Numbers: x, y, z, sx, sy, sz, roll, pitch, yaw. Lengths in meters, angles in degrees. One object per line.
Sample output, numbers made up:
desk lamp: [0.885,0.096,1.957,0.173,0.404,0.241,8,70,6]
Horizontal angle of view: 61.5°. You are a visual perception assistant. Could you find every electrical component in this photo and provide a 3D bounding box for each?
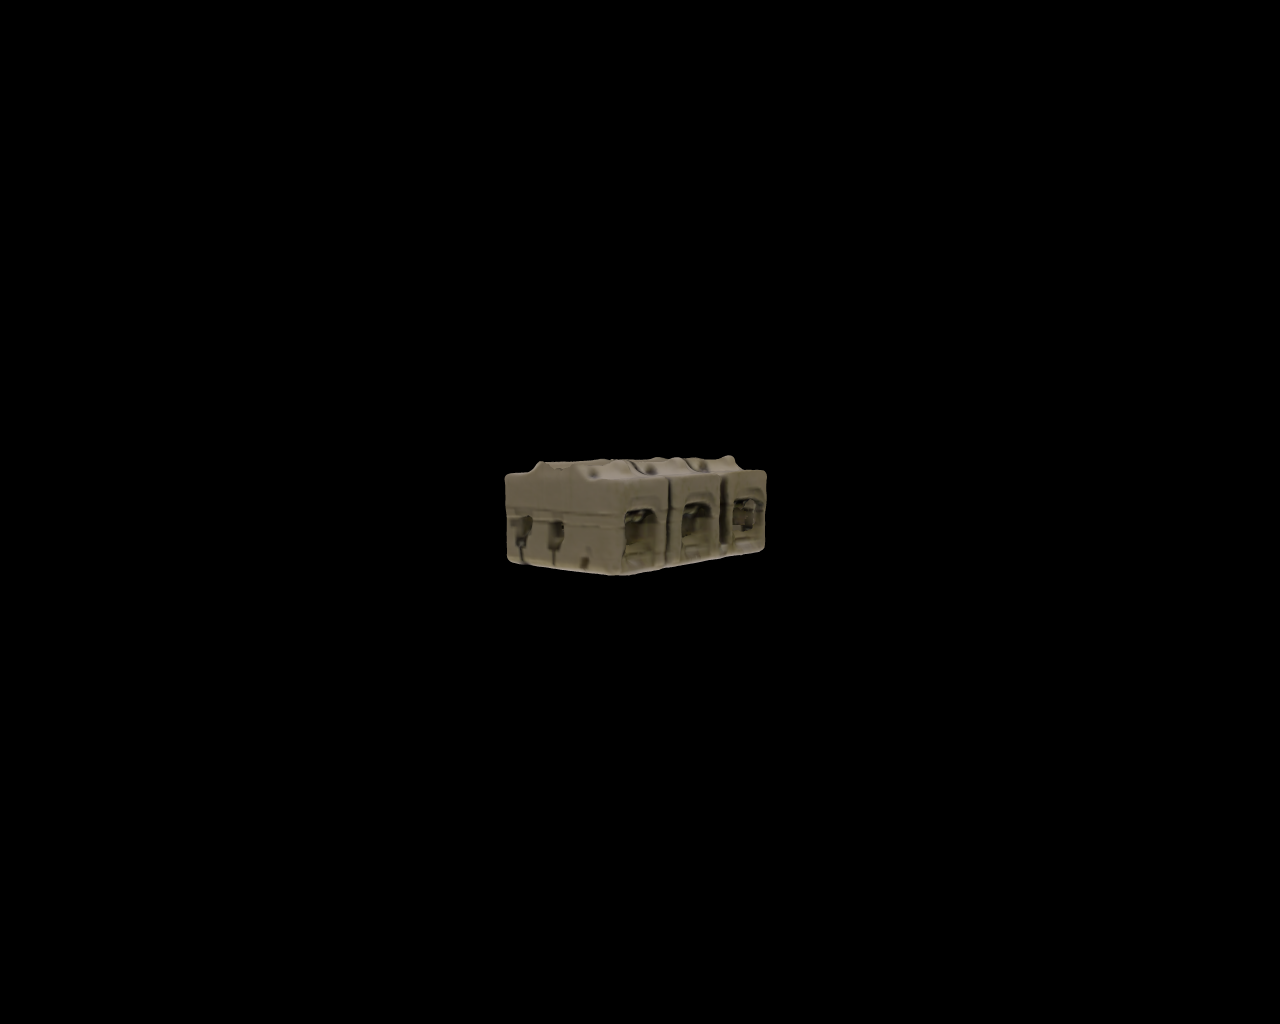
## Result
electrical component: [0.001,-0.003,0.650,0.089,0.061,0.150,4,6,39]
